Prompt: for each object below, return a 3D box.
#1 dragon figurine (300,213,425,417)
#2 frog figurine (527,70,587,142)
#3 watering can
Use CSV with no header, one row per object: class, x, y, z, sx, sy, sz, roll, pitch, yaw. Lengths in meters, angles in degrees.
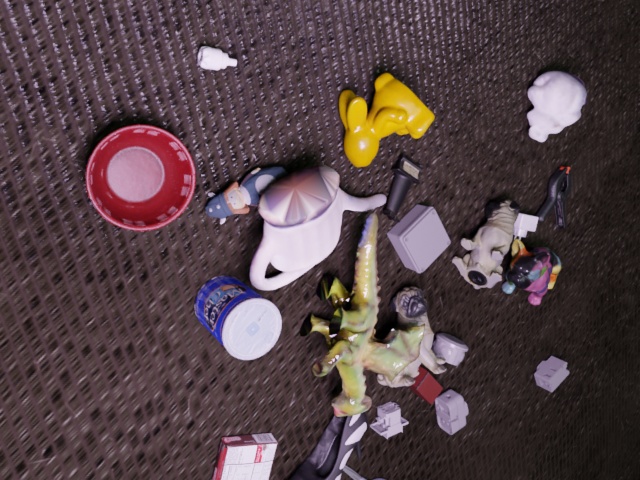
dragon figurine,0.107,0.173,1.035,0.241,0.123,0.410,25,92,-27
frog figurine,0.559,-0.325,1.249,0.137,0.122,0.160,42,86,1
watering can,0.003,-0.047,0.941,0.352,0.105,0.219,-39,149,-25
